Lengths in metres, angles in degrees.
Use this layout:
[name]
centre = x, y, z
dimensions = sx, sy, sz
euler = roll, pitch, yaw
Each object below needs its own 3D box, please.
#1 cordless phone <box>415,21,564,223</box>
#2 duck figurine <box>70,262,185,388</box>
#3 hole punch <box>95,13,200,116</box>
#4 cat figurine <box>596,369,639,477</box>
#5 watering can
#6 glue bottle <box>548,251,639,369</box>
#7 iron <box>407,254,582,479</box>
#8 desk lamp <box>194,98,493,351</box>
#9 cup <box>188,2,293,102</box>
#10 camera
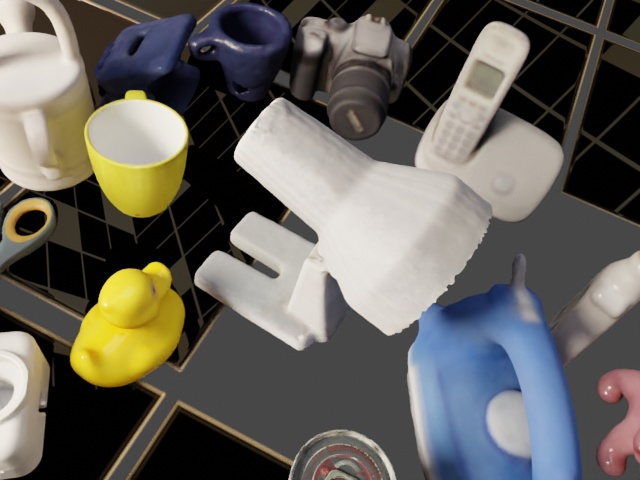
[cordless phone]
centre = 0.190, -0.118, 0.591
dimensions = 0.147, 0.185, 0.094
euler = 29, 54, 11
[duck figurine]
centre = -0.155, 0.061, 0.457
dimensions = 0.077, 0.086, 0.105
euler = 33, 55, 13
[hole punch]
centre = -0.191, -0.198, 0.634
dimensions = 0.101, 0.091, 0.108
euler = 12, 53, -2
[cat figurine]
centre = 0.282, 0.148, 0.458
dimensions = 0.067, 0.118, 0.128
euler = 18, 53, 3
[watering can]
centre = -0.267, -0.149, 0.519
dimensions = 0.101, 0.194, 0.172
euler = -35, 67, -30
[glue bottle]
centre = 0.244, 0.050, 0.487
dimensions = 0.037, 0.173, 0.078
euler = 40, 57, 18
[iron]
centre = 0.147, 0.143, 0.421
dimensions = 0.119, 0.141, 0.258
euler = 2, 54, -9
[desk lamp]
centre = 0.004, 0.002, 0.451
dimensions = 0.203, 0.213, 0.118
euler = 28, 54, 10
[cup]
centre = -0.092, -0.204, 0.655
dimensions = 0.118, 0.095, 0.091
euler = -21, 61, -24
[camera]
centre = 0.034, -0.193, 0.668
dimensions = 0.143, 0.101, 0.137
euler = 12, 53, -2
